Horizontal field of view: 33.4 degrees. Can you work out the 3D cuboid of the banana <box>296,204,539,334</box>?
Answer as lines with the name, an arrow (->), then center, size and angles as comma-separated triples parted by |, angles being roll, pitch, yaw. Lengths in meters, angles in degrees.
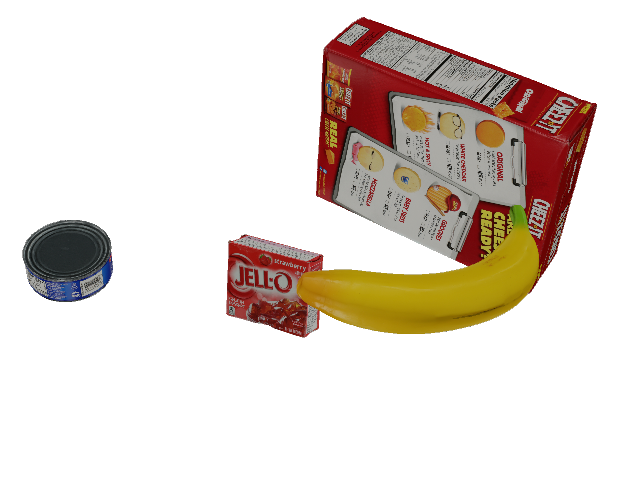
banana -> 0.078, 0.028, 0.686 | 0.197, 0.037, 0.070 | -16, 49, -35

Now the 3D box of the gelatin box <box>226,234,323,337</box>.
gelatin box -> -0.043, 0.041, 0.968 | 0.089, 0.073, 0.030 | 14, 22, 28

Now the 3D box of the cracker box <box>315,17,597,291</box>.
cracker box -> 0.104, -0.073, 0.886 | 0.214, 0.164, 0.072 | 25, 48, 21

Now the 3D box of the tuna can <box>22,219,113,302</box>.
tuna can -> -0.249, 0.020, 1.056 | 0.086, 0.034, 0.086 | 2, 44, -2
